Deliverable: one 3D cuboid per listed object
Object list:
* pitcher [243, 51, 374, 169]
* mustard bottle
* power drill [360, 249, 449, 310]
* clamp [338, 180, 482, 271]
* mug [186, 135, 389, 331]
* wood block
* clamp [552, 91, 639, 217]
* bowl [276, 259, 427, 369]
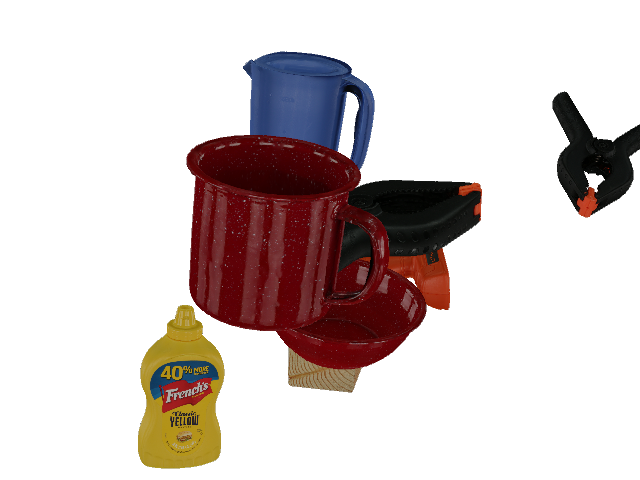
[{"bbox_3d":[-0.026,-0.123,1.430,0.144,0.243,0.149,-4,24,-22],"label":"pitcher"},{"bbox_3d":[-0.160,0.167,1.235,0.096,0.192,0.058,0,17,-16],"label":"mustard bottle"},{"bbox_3d":[0.053,0.049,1.238,0.187,0.057,0.184,-2,28,2],"label":"power drill"},{"bbox_3d":[0.020,-0.015,0.793,0.209,0.036,0.165,-14,30,-24],"label":"clamp"},{"bbox_3d":[-0.018,-0.001,0.576,0.117,0.081,0.093,16,26,19],"label":"mug"},{"bbox_3d":[0.021,0.124,1.490,0.091,0.090,0.206,5,19,10],"label":"wood block"},{"bbox_3d":[0.288,-0.097,1.140,0.120,0.039,0.171,19,47,19],"label":"clamp"},{"bbox_3d":[0.019,0.076,1.025,0.162,0.055,0.162,4,28,-2],"label":"bowl"}]
